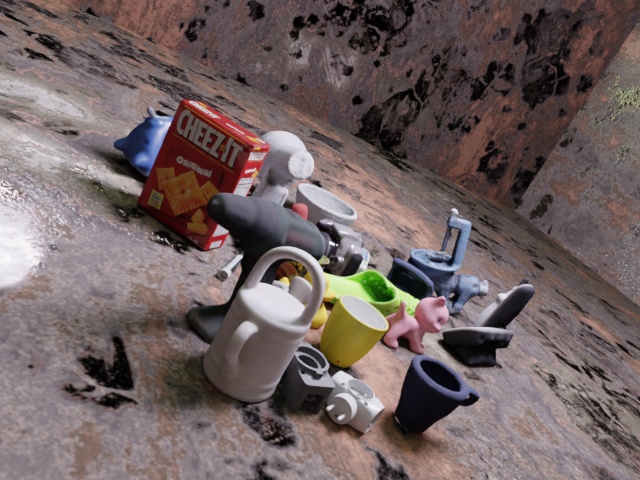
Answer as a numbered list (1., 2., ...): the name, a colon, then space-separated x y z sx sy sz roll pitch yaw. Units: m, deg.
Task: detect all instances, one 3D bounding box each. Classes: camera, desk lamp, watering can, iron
1. camera: 0.011 0.004 1.203 0.137 0.101 0.142 16 22 -33
2. desk lamp: -0.089 -0.106 1.168 0.118 0.213 0.202 20 20 -25
3. watering can: -0.061 0.092 0.715 0.101 0.194 0.173 26 18 -9
4. iron: -0.292 -0.194 1.220 0.118 0.141 0.259 41 22 33

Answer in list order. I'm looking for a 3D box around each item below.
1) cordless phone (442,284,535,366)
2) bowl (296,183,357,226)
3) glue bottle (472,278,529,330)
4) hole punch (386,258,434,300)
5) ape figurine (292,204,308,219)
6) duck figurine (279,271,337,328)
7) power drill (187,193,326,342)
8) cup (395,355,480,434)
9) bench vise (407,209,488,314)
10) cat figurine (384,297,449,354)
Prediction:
1. cordless phone: 0.346 0.157 1.155 0.148 0.185 0.094 9 27 -46
2. bowl: 0.004 -0.069 1.430 0.167 0.074 0.167 26 18 -9
3. glue bottle: 0.412 0.155 1.279 0.078 0.173 0.037 23 19 -16
4. hole punch: 0.196 0.091 1.260 0.108 0.091 0.101 35 19 17
5. ape figurine: -0.056 -0.038 1.230 0.076 0.092 0.078 33 19 14
6. duck figurine: -0.021 0.086 0.961 0.104 0.086 0.078 31 18 6
7. power drill: -0.096 0.038 0.784 0.075 0.208 0.230 40 21 31
8. cup: 0.163 0.233 0.827 0.118 0.095 0.091 23 19 -16
9. bench vise: 0.307 0.046 1.338 0.208 0.219 0.121 22 19 -19
10. cat figurine: 0.184 0.144 1.060 0.128 0.117 0.067 17 22 -33
